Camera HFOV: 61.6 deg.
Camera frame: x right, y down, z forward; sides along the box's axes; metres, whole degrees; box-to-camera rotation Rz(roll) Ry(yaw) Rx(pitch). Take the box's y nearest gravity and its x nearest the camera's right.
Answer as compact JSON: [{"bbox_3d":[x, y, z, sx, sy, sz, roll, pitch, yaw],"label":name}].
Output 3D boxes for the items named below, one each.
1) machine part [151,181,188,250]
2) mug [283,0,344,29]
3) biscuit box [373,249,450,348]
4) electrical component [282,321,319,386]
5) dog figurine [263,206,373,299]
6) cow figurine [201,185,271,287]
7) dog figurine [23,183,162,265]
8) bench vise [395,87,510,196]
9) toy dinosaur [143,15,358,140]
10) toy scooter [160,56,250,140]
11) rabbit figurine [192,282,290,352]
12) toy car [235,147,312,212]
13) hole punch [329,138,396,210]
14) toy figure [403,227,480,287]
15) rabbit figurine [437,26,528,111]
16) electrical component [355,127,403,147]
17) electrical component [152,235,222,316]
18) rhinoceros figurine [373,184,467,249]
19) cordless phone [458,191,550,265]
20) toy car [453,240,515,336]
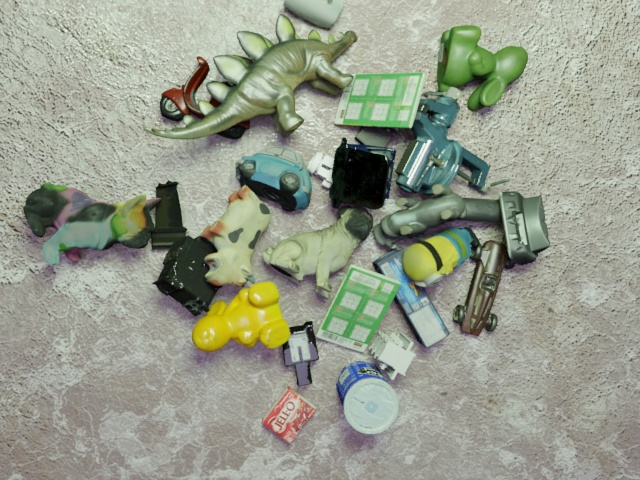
[{"bbox_3d":[-0.303,-0.049,1.068,0.084,0.039,0.138,1,93,1],"label":"machine part"},{"bbox_3d":[-0.004,-0.472,1.052,0.107,0.109,0.081,29,75,-16],"label":"mug"},{"bbox_3d":[0.184,0.116,1.092,0.059,0.063,0.202,-30,92,-3],"label":"biscuit box"},{"bbox_3d":[-0.038,0.229,1.085,0.075,0.048,0.119,-13,92,-3],"label":"electrical component"},{"bbox_3d":[-0.001,-0.001,1.071,0.172,0.121,0.190,29,74,-5],"label":"dog figurine"},{"bbox_3d":[-0.158,0.005,1.032,0.127,0.085,0.195,39,59,-17],"label":"cow figurine"},{"bbox_3d":[-0.416,-0.051,1.011,0.219,0.108,0.191,-26,84,3],"label":"dog figurine"},{"bbox_3d":[0.258,-0.174,1.071,0.240,0.129,0.223,26,80,-24],"label":"bench vise"},{"bbox_3d":[-0.098,-0.290,1.009,0.471,0.105,0.198,-42,97,-22],"label":"toy dinosaur"},{"bbox_3d":[-0.214,-0.282,1.053,0.184,0.075,0.135,18,88,0],"label":"toy scooter"},{"bbox_3d":[-0.165,0.153,1.019,0.173,0.162,0.121,-21,101,-27],"label":"rabbit figurine"},{"bbox_3d":[-0.081,-0.130,1.058,0.162,0.109,0.103,22,67,7],"label":"toy car"},{"bbox_3d":[0.086,-0.128,1.047,0.116,0.092,0.142,15,116,19],"label":"hole punch"},{"bbox_3d":[0.236,0.026,1.060,0.180,0.082,0.089,-33,73,-33],"label":"toy figure"},{"bbox_3d":[0.328,-0.342,1.066,0.170,0.121,0.159,4,97,-2],"label":"rabbit figurine"},{"bbox_3d":[0.118,-0.208,1.091,0.078,0.045,0.102,45,88,-5],"label":"electrical component"},{"bbox_3d":[-0.241,0.059,1.028,0.114,0.058,0.134,44,44,-31],"label":"electrical component"},{"bbox_3d":[0.189,-0.043,1.051,0.190,0.112,0.073,-24,75,26],"label":"rhinoceros figurine"},{"bbox_3d":[0.347,-0.027,1.067,0.184,0.088,0.146,2,71,-10],"label":"cordless phone"},{"bbox_3d":[0.340,0.099,1.110,0.089,0.053,0.202,17,88,-7],"label":"toy car"}]
